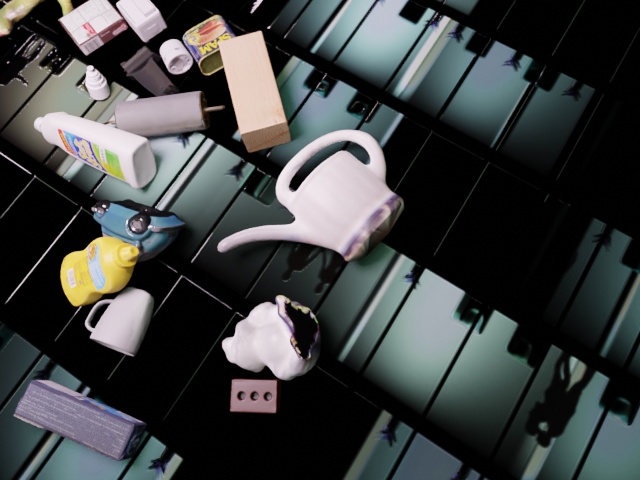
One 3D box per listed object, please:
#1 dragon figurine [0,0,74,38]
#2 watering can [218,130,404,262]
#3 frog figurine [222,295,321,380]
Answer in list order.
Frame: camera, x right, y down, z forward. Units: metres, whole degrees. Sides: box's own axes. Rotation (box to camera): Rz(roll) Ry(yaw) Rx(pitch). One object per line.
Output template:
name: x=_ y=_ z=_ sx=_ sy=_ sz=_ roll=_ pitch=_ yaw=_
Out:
dragon figurine: x=-0.633 y=-0.615 z=1.124 sx=0.243 sy=0.121 sz=0.414 roll=8 pitch=80 yaw=14
watering can: x=0.003 y=-0.047 z=0.927 sx=0.226 sy=0.102 sz=0.350 roll=42 pitch=79 yaw=13
frog figurine: x=-0.081 y=0.178 z=0.881 sx=0.157 sy=0.124 sz=0.138 roll=-36 pitch=82 yaw=29
